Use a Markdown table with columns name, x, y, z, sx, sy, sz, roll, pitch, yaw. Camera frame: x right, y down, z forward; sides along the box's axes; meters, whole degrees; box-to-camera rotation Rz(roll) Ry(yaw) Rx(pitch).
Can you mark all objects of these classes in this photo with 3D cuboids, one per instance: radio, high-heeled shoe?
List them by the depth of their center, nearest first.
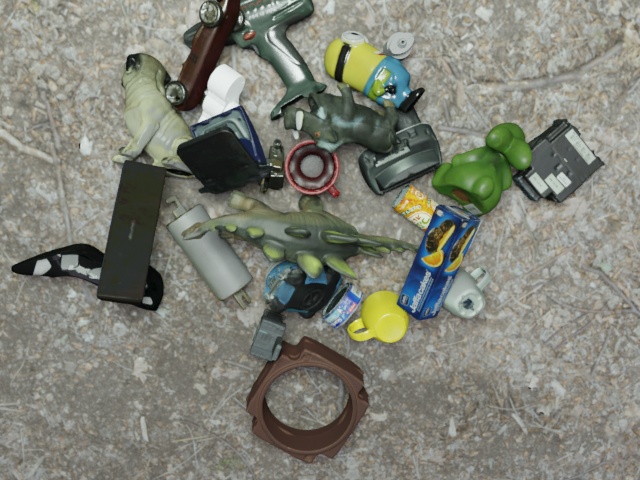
| name | x | y | z | sx | sy | sz | roll | pitch | yaw |
| --- | --- | --- | --- | --- | --- | --- | --- | --- | --- |
| radio | -0.314 | -0.005 | 0.903 | 0.073 | 0.131 | 0.229 | 11 | 73 | -16 |
| high-heeled shoe | -0.415 | 0.079 | 0.976 | 0.249 | 0.086 | 0.145 | -11 | 101 | -4 |

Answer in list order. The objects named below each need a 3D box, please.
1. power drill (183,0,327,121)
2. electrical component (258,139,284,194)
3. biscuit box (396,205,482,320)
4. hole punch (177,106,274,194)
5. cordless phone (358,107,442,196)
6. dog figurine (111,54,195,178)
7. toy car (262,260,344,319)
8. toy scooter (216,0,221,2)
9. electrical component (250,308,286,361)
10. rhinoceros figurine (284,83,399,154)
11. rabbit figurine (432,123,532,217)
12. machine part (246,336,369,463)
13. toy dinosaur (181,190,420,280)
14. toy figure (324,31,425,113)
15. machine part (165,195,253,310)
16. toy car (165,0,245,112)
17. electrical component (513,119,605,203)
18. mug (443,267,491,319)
| name | x | y | z | sx | sy | sz | roll | pitch | yaw |
| --- | --- | --- | --- | --- | --- | --- | --- | --- | --- |
| power drill | -0.097 | -0.314 | 0.925 | 0.232 | 0.086 | 0.207 | -25 | 93 | 12 |
| electrical component | -0.086 | -0.123 | 0.948 | 0.045 | 0.102 | 0.078 | -2 | 77 | -8 |
| biscuit box | 0.205 | 0.041 | 0.941 | 0.059 | 0.063 | 0.202 | -1 | 117 | -42 |
| hole punch | -0.156 | -0.147 | 0.885 | 0.142 | 0.092 | 0.115 | -18 | 130 | 19 |
| cordless phone | 0.124 | -0.187 | 0.959 | 0.147 | 0.089 | 0.184 | -25 | 88 | 4 |
| dog figurine | -0.265 | -0.214 | 0.932 | 0.172 | 0.121 | 0.190 | 17 | 79 | -38 |
| toy car | -0.045 | 0.073 | 0.972 | 0.161 | 0.103 | 0.109 | 10 | 120 | -47 |
| toy scooter | -0.110 | -0.483 | 0.895 | 0.184 | 0.075 | 0.135 | -12 | 98 | 5 |
| electrical component | -0.095 | 0.181 | 0.985 | 0.048 | 0.119 | 0.074 | 21 | 101 | -5 |
| rhinoceros figurine | 0.035 | -0.192 | 0.885 | 0.190 | 0.073 | 0.112 | 11 | 84 | -10 |
| rabbit figurine | 0.296 | -0.143 | 0.938 | 0.121 | 0.159 | 0.170 | 36 | 82 | 3 |
| machine part | -0.024 | 0.304 | 1.025 | 0.201 | 0.087 | 0.201 | 31 | 97 | -8 |
| toy dinosaur | -0.002 | -0.003 | 0.918 | 0.471 | 0.199 | 0.105 | -1 | 114 | -34 |
| toy figure | 0.088 | -0.281 | 0.913 | 0.180 | 0.082 | 0.089 | 41 | 91 | 7 |
| machine part | -0.200 | 0.022 | 0.976 | 0.079 | 0.079 | 0.243 | -34 | 98 | 4 |
| toy car | -0.188 | -0.299 | 0.864 | 0.053 | 0.089 | 0.202 | 36 | 115 | 10 |
| electrical component | 0.422 | -0.135 | 0.976 | 0.134 | 0.058 | 0.115 | -40 | 97 | 5 |
| mug | 0.271 | 0.097 | 0.987 | 0.109 | 0.107 | 0.080 | -36 | 100 | 6 |
